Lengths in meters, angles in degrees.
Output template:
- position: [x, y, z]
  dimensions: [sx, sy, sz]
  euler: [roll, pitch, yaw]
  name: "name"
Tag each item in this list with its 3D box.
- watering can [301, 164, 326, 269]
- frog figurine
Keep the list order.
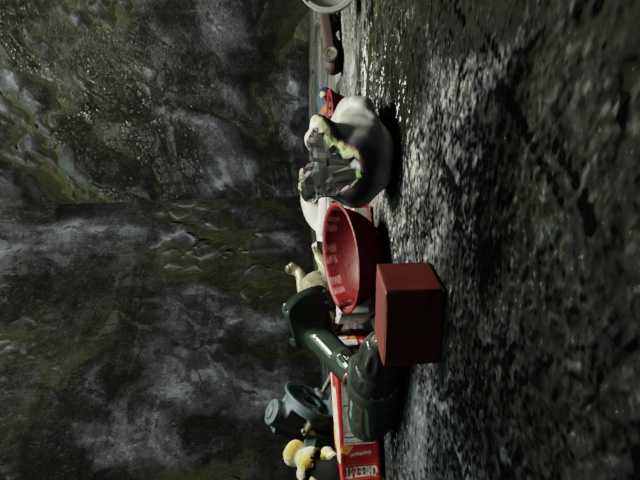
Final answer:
- position: [0.004, -0.066, 1.304]
  dimensions: [0.227, 0.104, 0.343]
  euler: [-98, 7, -72]
  name: "watering can"
- position: [0.053, -0.120, 0.667]
  dimensions: [0.162, 0.123, 0.135]
  euler: [-39, -52, -47]
  name: "frog figurine"
